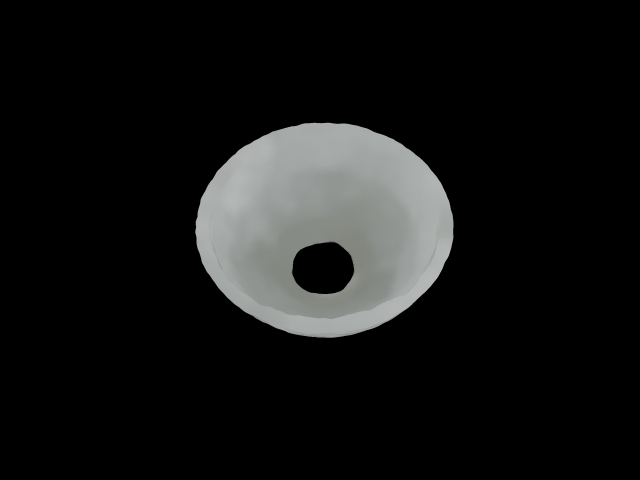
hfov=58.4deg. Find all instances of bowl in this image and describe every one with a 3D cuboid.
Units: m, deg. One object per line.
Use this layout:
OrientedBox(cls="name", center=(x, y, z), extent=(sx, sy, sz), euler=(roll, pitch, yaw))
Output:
OrientedBox(cls="bowl", center=(0.004, 0.001, 0.400), extent=(0.167, 0.075, 0.167), euler=(0, 56, 0))
